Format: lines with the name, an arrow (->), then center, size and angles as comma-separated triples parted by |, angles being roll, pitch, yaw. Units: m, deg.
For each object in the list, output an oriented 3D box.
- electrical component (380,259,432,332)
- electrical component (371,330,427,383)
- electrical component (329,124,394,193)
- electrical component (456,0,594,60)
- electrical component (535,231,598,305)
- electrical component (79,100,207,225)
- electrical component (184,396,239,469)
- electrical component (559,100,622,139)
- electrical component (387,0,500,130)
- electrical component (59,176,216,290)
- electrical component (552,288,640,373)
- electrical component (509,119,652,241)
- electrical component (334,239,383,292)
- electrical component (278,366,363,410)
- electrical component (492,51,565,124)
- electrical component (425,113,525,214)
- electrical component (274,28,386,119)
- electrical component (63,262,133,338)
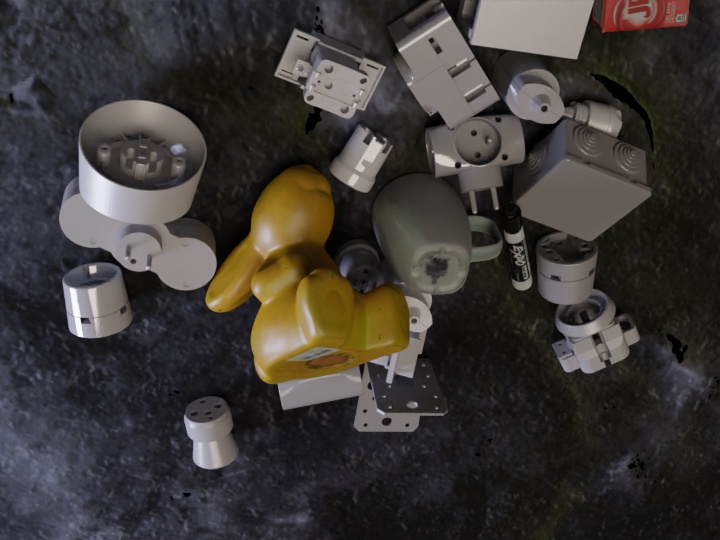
electrical component -> 0.041, 0.023, 0.956 | 0.043, 0.081, 0.043 | -4, 121, -7
electrical component -> 0.026, 0.062, 0.985 | 0.064, 0.081, 0.042 | 16, 118, 7
electrical component -> 0.002, -0.095, 0.906 | 0.040, 0.040, 0.046 | 26, 107, -22
electrical component -> 0.137, -0.248, 0.824 | 0.089, 0.061, 0.150 | 5, 119, -12
electrical component -> 0.188, -0.001, 0.982 | 0.055, 0.055, 0.047 | -9, 125, -4
electrical component -> -0.174, -0.083, 0.853 | 0.099, 0.099, 0.064 | 8, 125, -14
electrical component -> -0.142, 0.155, 1.025 | 0.045, 0.045, 0.055 | -9, 121, -4
electrical component -> 0.190, -0.129, 0.919 | 0.061, 0.035, 0.035 | 12, 117, -13
electrical component -> 0.064, -0.164, 0.866 | 0.056, 0.050, 0.089 | -31, 122, 11
electrical component -> -0.184, -0.024, 0.897 | 0.138, 0.073, 0.052 | 27, 113, -22
electrical component -> 0.218, 0.055, 1.018 | 0.078, 0.058, 0.057 | -25, 124, 6
electrical component -> 0.187, -0.077, 0.921 | 0.100, 0.048, 0.099 | 19, 147, -19
electrical component -> 0.000, 0.000, 0.956 | 0.040, 0.046, 0.040 | -5, 120, -8
electrical component -> -0.041, 0.088, 1.003 | 0.077, 0.043, 0.079 | -11, 121, -3
electrical component -> 0.138, -0.146, 0.873 | 0.043, 0.081, 0.043 | -4, 121, -7
electrical component -> 0.100, -0.088, 0.911 | 0.077, 0.044, 0.079 | -10, 90, -3
electrical component -> -0.022, -0.153, 0.853 | 0.081, 0.063, 0.042 | 18, 118, -20
electrical component -> -0.228, 0.025, 0.930 | 0.055, 0.055, 0.047 | -7, 117, -5
